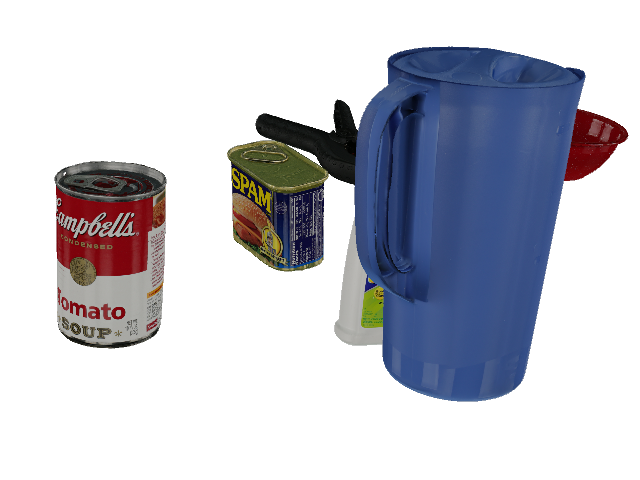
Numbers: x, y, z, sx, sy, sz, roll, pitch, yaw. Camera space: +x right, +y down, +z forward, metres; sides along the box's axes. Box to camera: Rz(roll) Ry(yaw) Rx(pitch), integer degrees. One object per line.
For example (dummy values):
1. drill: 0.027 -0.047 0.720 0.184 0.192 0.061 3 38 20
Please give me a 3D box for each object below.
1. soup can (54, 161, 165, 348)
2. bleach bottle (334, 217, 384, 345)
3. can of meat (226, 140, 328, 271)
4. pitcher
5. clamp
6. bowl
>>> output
1. soup can: -0.133 0.008 0.675 0.068 0.102 0.068 4 22 -2
2. bleach bottle: 0.075 0.002 1.328 0.102 0.251 0.068 -2 16 -19
3. can of meat: -0.038 -0.030 0.932 0.057 0.084 0.102 -16 32 -29
4. pitcher: 0.097 -0.011 0.758 0.149 0.243 0.145 4 20 3
5. clamp: 0.011 -0.101 1.134 0.120 0.039 0.172 -15 37 -23
6. bowl: 0.249 -0.106 1.167 0.162 0.055 0.162 6 23 -3
